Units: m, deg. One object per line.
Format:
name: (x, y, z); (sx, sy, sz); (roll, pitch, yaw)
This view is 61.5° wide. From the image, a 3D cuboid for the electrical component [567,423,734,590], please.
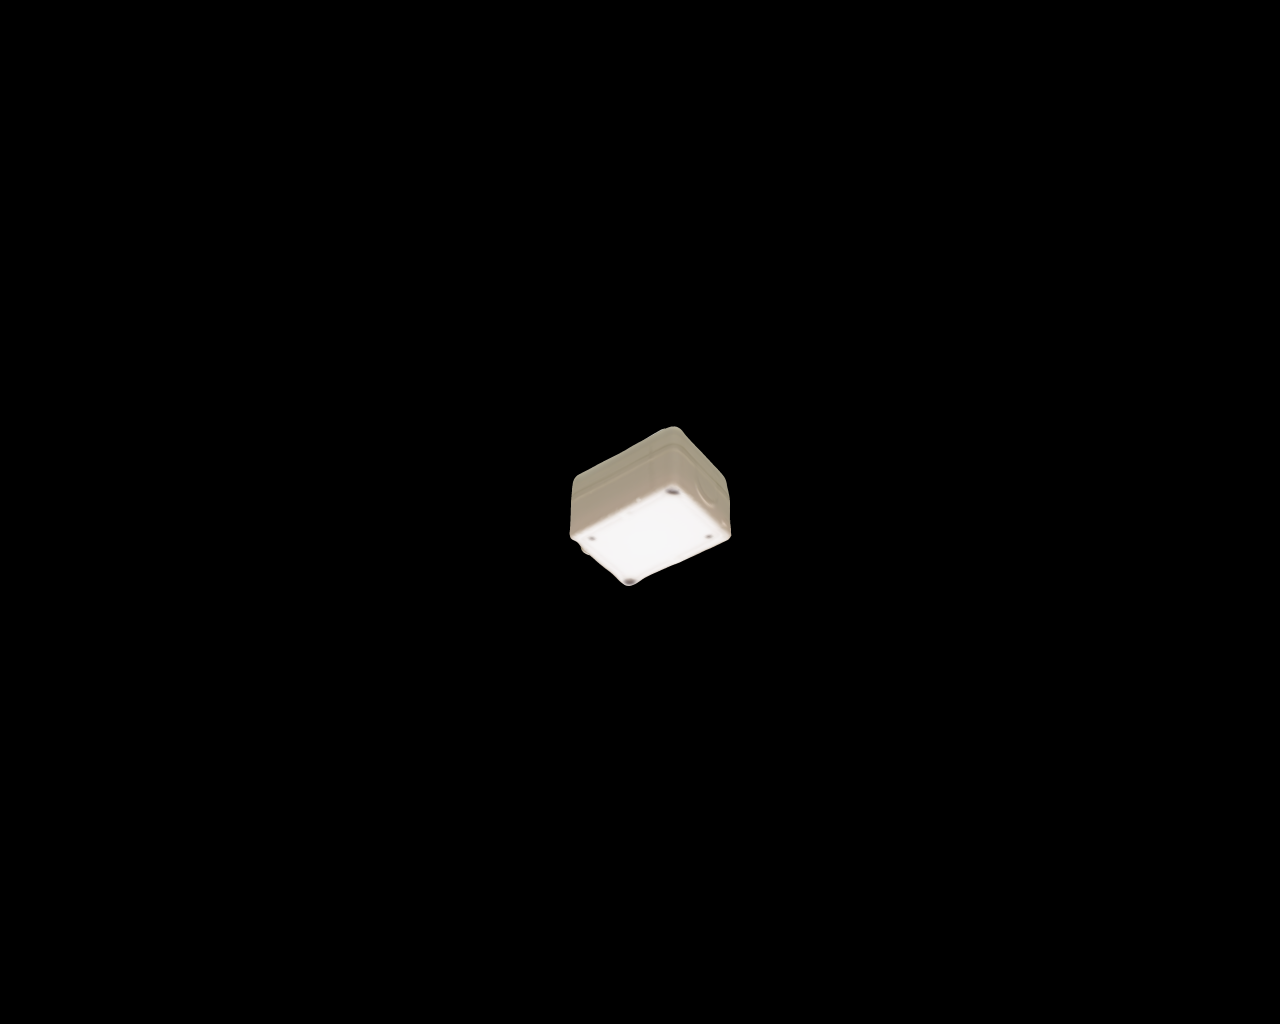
electrical component: (0.001, -0.003, 0.650); (0.096, 0.061, 0.061); (-26, -49, 25)
